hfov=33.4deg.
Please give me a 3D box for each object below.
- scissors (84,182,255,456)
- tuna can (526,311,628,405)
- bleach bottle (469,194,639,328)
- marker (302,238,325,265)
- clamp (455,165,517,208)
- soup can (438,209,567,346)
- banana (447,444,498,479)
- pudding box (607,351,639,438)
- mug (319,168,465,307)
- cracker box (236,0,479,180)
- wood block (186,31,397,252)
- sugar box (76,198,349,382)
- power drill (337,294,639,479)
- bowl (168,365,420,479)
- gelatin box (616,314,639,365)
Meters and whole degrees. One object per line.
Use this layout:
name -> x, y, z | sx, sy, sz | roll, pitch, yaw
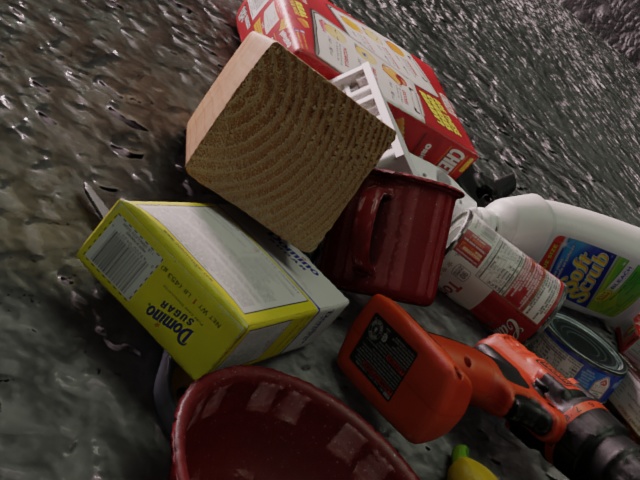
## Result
scissors -> -0.088, 0.045, 0.571 | 0.202, 0.016, 0.096 | 46, 24, 11
tuna can -> 0.210, 0.096, 0.882 | 0.086, 0.034, 0.086 | 28, 19, -11
bleach bottle -> 0.216, 0.015, 0.978 | 0.250, 0.103, 0.068 | 14, 37, -38
marker -> -0.005, 0.001, 0.764 | 0.020, 0.020, 0.121 | 39, 24, -5
clamp -> 0.162, -0.045, 1.061 | 0.120, 0.039, 0.171 | 24, 35, -23
soup can -> 0.139, 0.031, 0.862 | 0.102, 0.069, 0.068 | 38, 24, -5
banana -> 0.131, 0.195, 0.612 | 0.069, 0.037, 0.198 | 2, 45, -54
pudding box -> 0.287, 0.147, 0.890 | 0.090, 0.039, 0.113 | 32, 10, -19
mug -> 0.043, -0.002, 0.718 | 0.093, 0.081, 0.117 | 11, -3, 15
cracker box -> 0.030, -0.144, 0.997 | 0.213, 0.072, 0.164 | 27, 29, -30
wood block -> -0.028, -0.072, 0.695 | 0.090, 0.090, 0.206 | 35, 6, -13
sugar box -> -0.051, 0.023, 0.592 | 0.093, 0.048, 0.176 | 45, 11, 13
power drill -> 0.115, 0.106, 0.675 | 0.187, 0.057, 0.185 | 23, 12, -38
bowl -> -0.012, 0.135, 0.481 | 0.162, 0.055, 0.162 | 32, 26, -18
gelatin box -> 0.337, 0.112, 1.059 | 0.089, 0.030, 0.073 | 38, 25, -6
